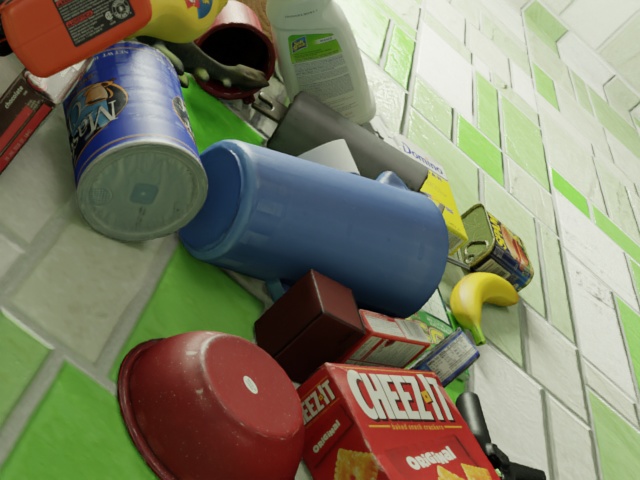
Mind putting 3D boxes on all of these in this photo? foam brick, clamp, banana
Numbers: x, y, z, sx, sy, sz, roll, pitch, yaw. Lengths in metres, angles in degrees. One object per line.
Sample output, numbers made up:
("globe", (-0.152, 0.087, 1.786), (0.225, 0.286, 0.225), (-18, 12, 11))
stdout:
("foam brick", (-0.009, 0.075, 0.897), (0.052, 0.078, 0.051), (29, 29, -36))
("clamp", (0.164, 0.216, 0.999), (0.120, 0.039, 0.171), (41, 22, 1))
("banana", (0.192, 0.071, 1.270), (0.069, 0.037, 0.197), (64, 27, -1))

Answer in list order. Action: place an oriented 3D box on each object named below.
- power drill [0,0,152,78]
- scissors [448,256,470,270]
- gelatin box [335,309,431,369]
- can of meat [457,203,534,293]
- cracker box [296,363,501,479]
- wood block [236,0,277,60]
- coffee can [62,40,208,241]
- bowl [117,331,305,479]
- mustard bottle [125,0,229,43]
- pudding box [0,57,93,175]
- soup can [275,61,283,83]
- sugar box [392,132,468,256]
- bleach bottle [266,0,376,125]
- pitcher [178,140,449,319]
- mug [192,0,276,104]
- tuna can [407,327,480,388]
("power drill", (-0.218, -0.152, 0.754), (0.188, 0.184, 0.057), (14, -44, 52))
("scissors", (0.089, -0.010, 1.226), (0.201, 0.016, 0.096), (18, 20, -49))
("gelatin box", (0.043, 0.099, 0.946), (0.089, 0.073, 0.030), (15, 37, -46))
("can of meat", (0.224, 0.015, 1.378), (0.083, 0.058, 0.102), (36, 27, -26))
("cracker box", (0.082, 0.202, 0.848), (0.163, 0.072, 0.214), (13, 39, -51))
("wood block", (-0.084, -0.311, 1.357), (0.090, 0.091, 0.206), (32, 28, -26))
("coffee can", (-0.155, -0.083, 0.880), (0.102, 0.103, 0.140), (25, 32, -38))
("bowl", (-0.064, 0.120, 0.769), (0.162, 0.055, 0.162), (35, 27, -21))
("mustard bottle", (-0.145, -0.225, 0.964), (0.191, 0.058, 0.096), (-13, 73, -59))
("pudding box", (-0.225, -0.105, 0.822), (0.039, 0.090, 0.113), (40, 25, -15))
("soup can", (-0.024, -0.244, 1.374), (0.068, 0.069, 0.102), (36, 26, -20))
("sugar box", (0.128, -0.060, 1.354), (0.093, 0.048, 0.176), (33, 29, -26))
("bleach bottle", (0.001, -0.219, 1.189), (0.251, 0.102, 0.068), (75, -2, -58))
("pitcher", (-0.006, 0.001, 0.974), (0.242, 0.145, 0.149), (17, 25, -40))
("mug", (-0.097, -0.207, 1.195), (0.081, 0.093, 0.117), (-107, 175, -53))
("tuna can", (0.108, 0.121, 0.997), (0.034, 0.086, 0.086), (51, 25, 7))
